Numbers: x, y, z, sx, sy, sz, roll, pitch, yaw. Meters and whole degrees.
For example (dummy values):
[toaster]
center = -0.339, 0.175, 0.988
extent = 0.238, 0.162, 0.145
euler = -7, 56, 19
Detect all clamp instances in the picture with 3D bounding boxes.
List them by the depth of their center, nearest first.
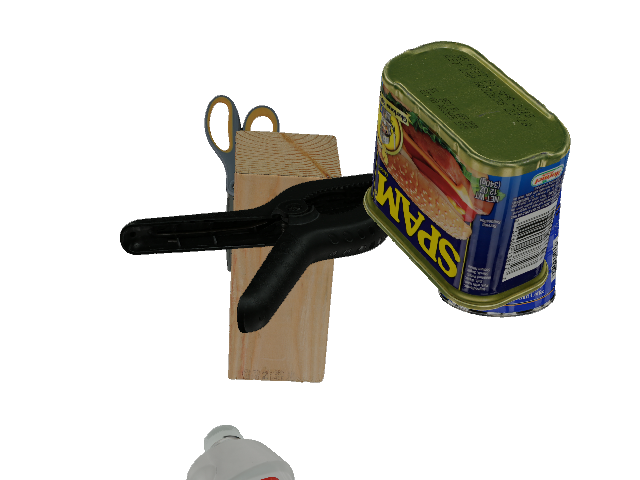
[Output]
[clamp]
center = -0.028, -0.009, 0.766
extent = 0.209, 0.036, 0.165
euler = -27, 36, -37

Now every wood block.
[wood block]
center = -0.035, 0.016, 0.951
extent = 0.090, 0.206, 0.091
euler = 3, 28, -4

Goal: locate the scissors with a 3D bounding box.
[scissors]
center = -0.081, -0.071, 1.225
extent = 0.096, 0.202, 0.016
euler = -12, -6, -14

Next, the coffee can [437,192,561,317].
[coffee can]
center = 0.152, -0.020, 0.906
extent = 0.103, 0.140, 0.103
euler = -2, 23, 1

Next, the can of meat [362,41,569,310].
[can of meat]
center = 0.067, -0.032, 0.501
extent = 0.057, 0.084, 0.102
euler = -21, 48, -23

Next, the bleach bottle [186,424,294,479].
[bleach bottle]
center = -0.049, 0.216, 0.718
extent = 0.102, 0.068, 0.251
euler = -11, 32, -12
